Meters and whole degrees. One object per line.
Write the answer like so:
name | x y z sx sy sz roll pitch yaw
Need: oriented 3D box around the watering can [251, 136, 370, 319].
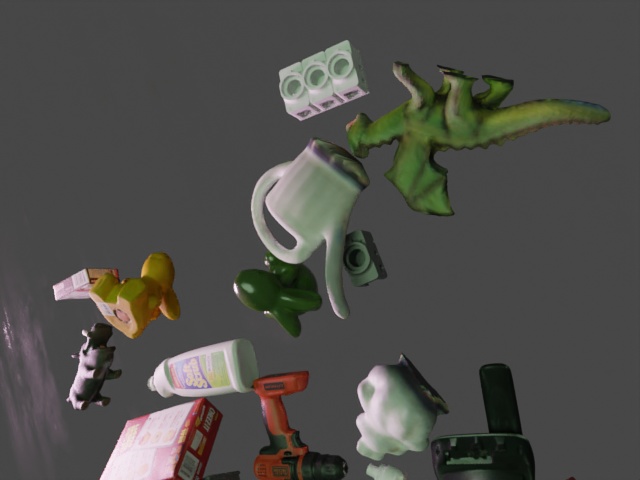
watering can | 0.003 -0.045 0.886 0.223 0.103 0.353 -51 50 8

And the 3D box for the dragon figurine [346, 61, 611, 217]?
dragon figurine | 0.214 -0.155 0.842 0.413 0.123 0.239 26 113 28

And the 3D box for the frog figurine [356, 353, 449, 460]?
frog figurine | 0.109 0.278 0.814 0.159 0.123 0.138 -44 87 4
